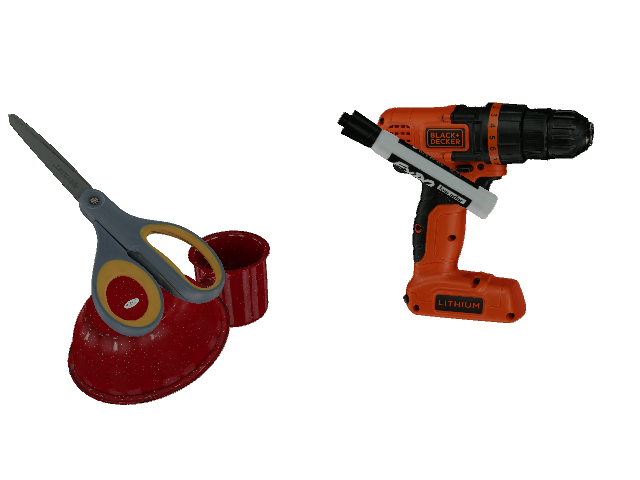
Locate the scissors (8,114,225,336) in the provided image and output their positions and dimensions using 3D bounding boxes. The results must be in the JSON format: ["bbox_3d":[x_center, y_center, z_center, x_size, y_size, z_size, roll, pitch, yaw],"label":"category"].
[{"bbox_3d":[-0.159,-0.007,0.721,0.202,0.096,0.016,31,-31,9],"label":"scissors"}]

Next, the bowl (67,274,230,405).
[{"bbox_3d":[-0.170,0.076,1.005,0.162,0.055,0.162,-9,41,8],"label":"bowl"}]

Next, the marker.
[{"bbox_3d":[0.066,-0.053,0.730,0.121,0.020,0.020,31,-3,-4],"label":"marker"}]

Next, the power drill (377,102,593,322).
[{"bbox_3d":[0.141,-0.026,0.924,0.185,0.188,0.057,3,14,23],"label":"power drill"}]

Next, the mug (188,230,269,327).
[{"bbox_3d":[-0.108,0.052,1.220,0.093,0.081,0.117,14,34,25],"label":"mug"}]
